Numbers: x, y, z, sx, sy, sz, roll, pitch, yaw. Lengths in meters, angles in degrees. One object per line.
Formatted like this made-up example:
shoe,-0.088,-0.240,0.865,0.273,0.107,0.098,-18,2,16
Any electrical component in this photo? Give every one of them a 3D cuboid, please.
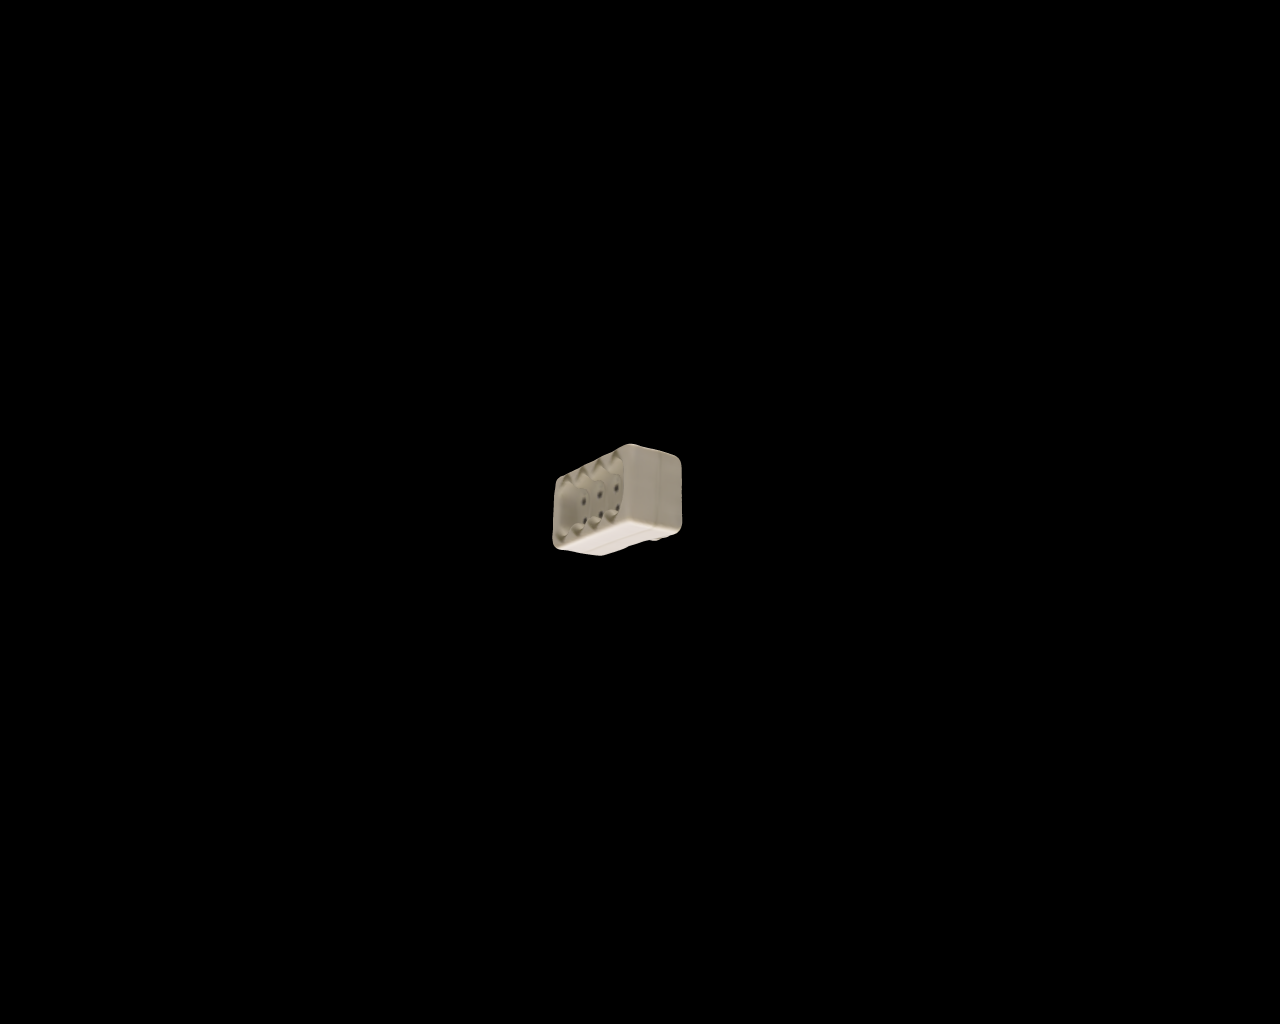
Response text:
electrical component,0.001,-0.003,0.650,0.076,0.047,0.083,11,-19,-34
